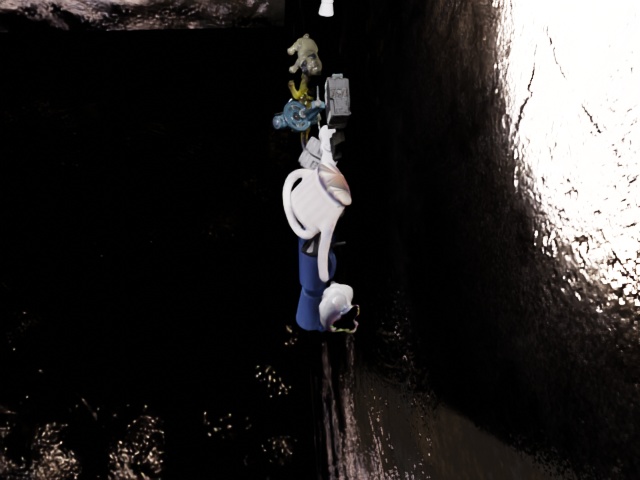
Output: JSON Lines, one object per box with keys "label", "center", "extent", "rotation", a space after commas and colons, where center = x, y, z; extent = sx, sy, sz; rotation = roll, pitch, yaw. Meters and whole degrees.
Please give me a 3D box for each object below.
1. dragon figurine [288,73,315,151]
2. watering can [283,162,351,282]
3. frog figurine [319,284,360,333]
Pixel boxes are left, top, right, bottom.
{"label": "dragon figurine", "center": [-0.054, -0.569, 2.269], "extent": [0.243, 0.122, 0.409], "rotation": [-17, -74, -78]}
{"label": "watering can", "center": [0.004, -0.074, 1.474], "extent": [0.221, 0.104, 0.353], "rotation": [-42, 61, 31]}
{"label": "frog figurine", "center": [0.045, 0.181, 1.481], "extent": [0.163, 0.123, 0.134], "rotation": [-118, 4, -49]}
